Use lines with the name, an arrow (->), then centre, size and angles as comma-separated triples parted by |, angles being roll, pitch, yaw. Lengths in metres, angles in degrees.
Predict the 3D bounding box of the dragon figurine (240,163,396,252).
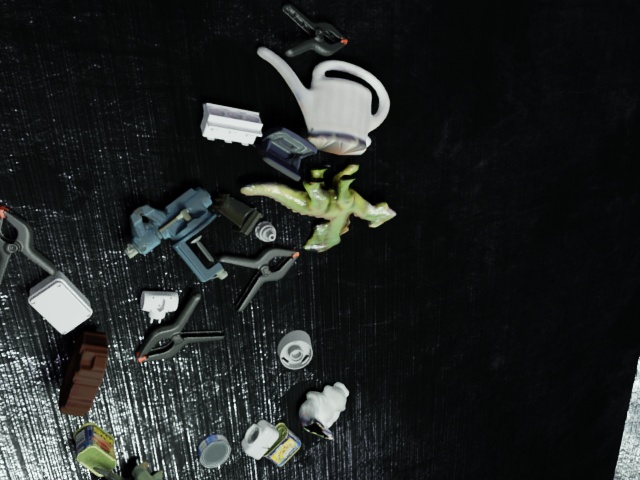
dragon figurine -> 0.004, -0.066, 1.317 | 0.411, 0.124, 0.238 | -9, 121, -16

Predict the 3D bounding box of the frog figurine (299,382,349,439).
frog figurine -> 0.011, 0.490, 1.529 | 0.136, 0.121, 0.163 | 45, 48, -25

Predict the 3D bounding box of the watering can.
watering can -> 0.008, -0.319, 1.210 | 0.347, 0.103, 0.225 | 7, 84, -23
